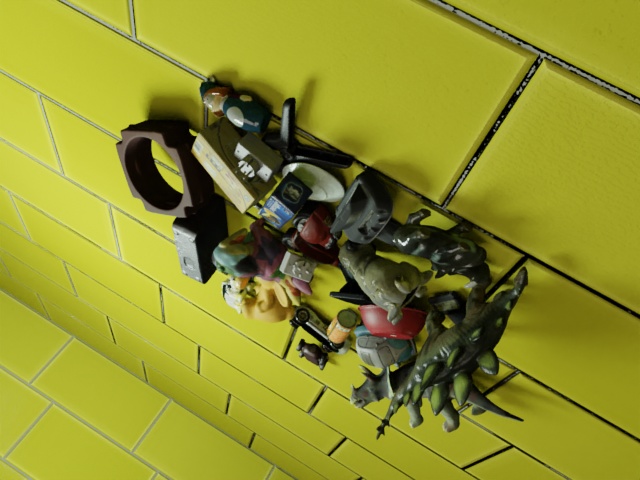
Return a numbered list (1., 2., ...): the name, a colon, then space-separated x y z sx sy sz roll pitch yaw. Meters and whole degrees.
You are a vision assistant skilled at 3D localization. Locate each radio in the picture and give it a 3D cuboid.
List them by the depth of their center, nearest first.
1. radio: -0.290 -0.002 1.328 0.073 0.131 0.229 23 145 13

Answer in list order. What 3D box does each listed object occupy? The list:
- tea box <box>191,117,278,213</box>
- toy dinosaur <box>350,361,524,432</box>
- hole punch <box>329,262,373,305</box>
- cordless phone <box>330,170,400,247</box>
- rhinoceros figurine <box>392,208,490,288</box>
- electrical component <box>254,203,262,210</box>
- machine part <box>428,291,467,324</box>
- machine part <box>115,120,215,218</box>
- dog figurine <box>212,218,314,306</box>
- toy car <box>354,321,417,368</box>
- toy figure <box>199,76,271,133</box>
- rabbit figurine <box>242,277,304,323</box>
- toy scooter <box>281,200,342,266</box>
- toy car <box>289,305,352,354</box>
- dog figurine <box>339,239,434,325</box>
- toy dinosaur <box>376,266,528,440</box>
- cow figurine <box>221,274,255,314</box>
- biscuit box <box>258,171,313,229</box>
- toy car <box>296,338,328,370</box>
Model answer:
1. tea box: -0.173 -0.147 1.073 0.169 0.068 0.098 50 154 -5
2. toy dinosaur: 0.271 0.353 1.308 0.405 0.131 0.192 -14 108 35
3. hole punch: 0.097 0.100 1.183 0.142 0.092 0.115 -2 159 37
4. cordless phone: 0.125 -0.036 1.003 0.184 0.089 0.146 25 145 -6
5. rhinoceros figurine: 0.222 0.022 0.952 0.190 0.073 0.112 24 131 -12
6. electrical component: -0.165 -0.112 1.170 0.102 0.045 0.078 37 174 2
7. machine part: 0.291 0.162 1.123 0.138 0.039 0.084 47 136 -14
8. machine part: -0.337 -0.159 1.179 0.201 0.087 0.201 9 121 31
9. dog figurine: -0.118 0.067 1.237 0.219 0.191 0.108 48 140 7
10. toy car: 0.142 0.253 1.290 0.162 0.103 0.109 -2 120 41
11. toy figure: -0.164 -0.249 0.990 0.155 0.058 0.064 28 107 12
12. rabbit figurine: -0.124 0.125 1.363 0.163 0.122 0.173 17 123 34
13. toy scooter: -0.002 -0.003 1.135 0.135 0.075 0.184 35 149 0
14. toy car: -0.006 0.240 1.453 0.202 0.056 0.073 38 152 -3
15. dog figurine: 0.106 0.055 1.037 0.191 0.121 0.172 42 161 19
16. toy dinosaur: 0.243 0.221 1.026 0.105 0.198 0.471 31 126 -1
17. cow figurine: -0.237 0.130 1.506 0.098 0.068 0.167 32 145 16
18. biscuit box: -0.072 -0.073 1.061 0.059 0.063 0.202 39 167 -6
19. toy car: -0.018 0.329 1.554 0.089 0.053 0.202 26 164 11
